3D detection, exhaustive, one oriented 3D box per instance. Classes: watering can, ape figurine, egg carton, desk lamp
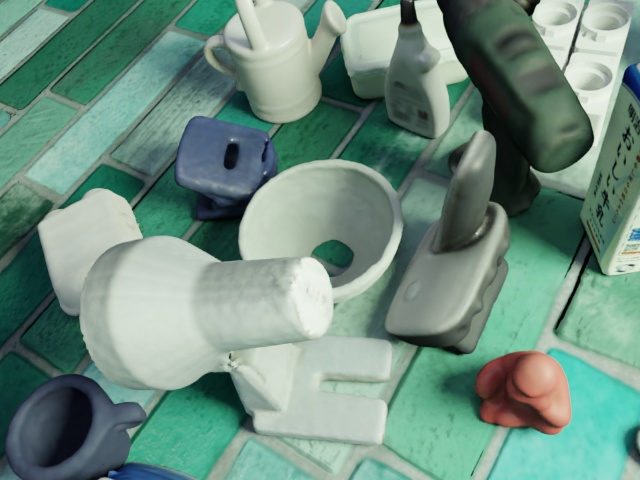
[{"bbox_3d":[-0.057,-0.247,0.693,0.173,0.194,0.100,-22,55,-1],"label":"watering can"},{"bbox_3d":[0.169,0.118,0.462,0.076,0.092,0.077,-38,57,-12],"label":"ape figurine"},{"bbox_3d":[-0.252,0.012,0.647,0.107,0.069,0.150,-30,56,-7],"label":"egg carton"},{"bbox_3d":[-0.054,0.080,0.467,0.203,0.214,0.118,1,58,14],"label":"desk lamp"}]

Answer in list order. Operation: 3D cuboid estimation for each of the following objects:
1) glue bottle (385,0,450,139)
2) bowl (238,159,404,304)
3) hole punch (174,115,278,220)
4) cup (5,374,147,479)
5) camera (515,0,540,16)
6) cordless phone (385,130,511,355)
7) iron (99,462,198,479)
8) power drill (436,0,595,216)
[{"bbox_3d":[0.104,-0.190,0.629,0.078,0.173,0.037,31,69,29],"label":"glue bottle"},{"bbox_3d":[0.005,0.002,0.588,0.167,0.075,0.167,-6,56,10],"label":"bowl"},{"bbox_3d":[-0.105,-0.088,0.663,0.101,0.091,0.108,-3,57,12],"label":"hole punch"},{"bbox_3d":[-0.199,0.175,0.512,0.117,0.095,0.091,-14,55,4],"label":"cup"},{"bbox_3d":[0.227,-0.356,0.752,0.143,0.101,0.136,-13,55,5],"label":"camera"},{"bbox_3d":[0.110,0.005,0.493,0.094,0.185,0.148,16,62,22],"label":"cordless phone"},{"bbox_3d":[-0.103,0.242,0.417,0.257,0.142,0.119,35,71,30],"label":"iron"},{"bbox_3d":[0.169,-0.130,0.554,0.075,0.209,0.229,-23,55,-2],"label":"power drill"}]
